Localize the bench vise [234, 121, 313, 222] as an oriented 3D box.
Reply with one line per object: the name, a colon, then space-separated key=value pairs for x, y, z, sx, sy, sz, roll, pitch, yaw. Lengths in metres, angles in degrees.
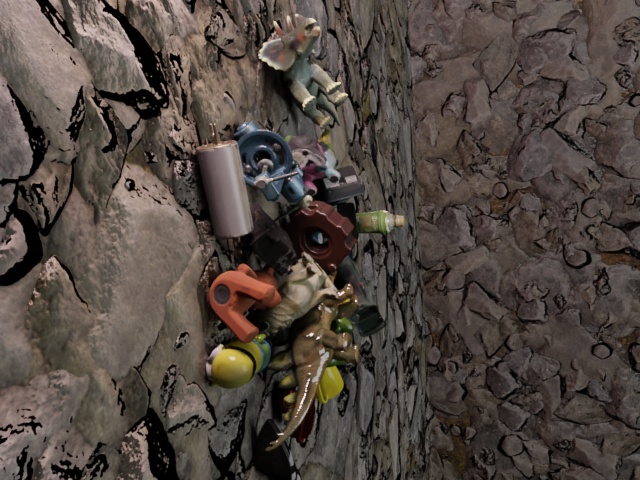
bench vise: x=-0.095 y=-0.127 z=1.074 sx=0.241 sy=0.129 sz=0.223 roll=-94 pitch=159 yaw=-67

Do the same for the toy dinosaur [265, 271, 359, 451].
toy dinosaur: x=-0.016 y=0.233 z=1.183 sx=0.471 sy=0.199 sz=0.104 roll=-79 pitch=151 yaw=-48

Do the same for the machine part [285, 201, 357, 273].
machine part: x=-0.003 y=-0.004 z=1.296 sx=0.056 sy=0.180 sz=0.179 roll=-52 pitch=136 yaw=-55

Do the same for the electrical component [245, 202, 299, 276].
electrical component: x=-0.108 y=-0.009 z=1.088 sx=0.114 sy=0.058 sz=0.134 roll=49 pitch=7 yaw=-41

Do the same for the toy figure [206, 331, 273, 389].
toy figure: x=-0.142 y=0.221 z=1.011 sx=0.180 sy=0.089 sz=0.082 roll=-2 pitch=84 yaw=-67

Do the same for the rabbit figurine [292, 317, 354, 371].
rabbit figurine: x=-0.007 y=0.228 z=1.317 sx=0.121 sy=0.159 sz=0.170 roll=7 pitch=70 yaw=-60

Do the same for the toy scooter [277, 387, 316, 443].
toy scooter: x=-0.053 y=0.403 z=1.260 sx=0.183 sy=0.075 sz=0.135 roll=57 pitch=37 yaw=-63

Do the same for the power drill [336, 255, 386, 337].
power drill: x=0.103 y=0.150 z=1.408 sx=0.207 sy=0.086 sz=0.231 roll=-105 pitch=170 yaw=-49

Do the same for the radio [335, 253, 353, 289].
radio: x=0.030 y=0.081 z=1.524 sx=0.229 sy=0.073 sz=0.131 roll=-25 pitch=112 yaw=-67

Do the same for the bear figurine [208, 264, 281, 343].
bear figurine: x=-0.123 y=0.113 z=1.036 sx=0.120 sy=0.132 sz=0.195 roll=-64 pitch=156 yaw=6

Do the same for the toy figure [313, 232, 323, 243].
toy figure: x=-0.018 y=-0.018 z=1.428 sx=0.064 sy=0.058 sz=0.154 roll=118 pitch=-11 yaw=-48

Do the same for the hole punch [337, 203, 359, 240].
hole punch: x=0.046 y=-0.043 z=1.519 sx=0.142 sy=0.092 sz=0.115 roll=-7 pitch=89 yaw=-66

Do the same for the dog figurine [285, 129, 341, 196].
dog figurine: x=-0.023 y=-0.222 z=1.360 sx=0.191 sy=0.108 sz=0.219 roll=41 pitch=28 yaw=-29

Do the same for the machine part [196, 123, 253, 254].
machine part: x=-0.173 y=-0.091 z=0.983 sx=0.079 sy=0.079 sz=0.243 roll=-48 pitch=132 yaw=-62

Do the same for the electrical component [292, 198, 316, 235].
electrical component: x=-0.041 y=-0.078 z=1.369 sx=0.119 sy=0.048 sz=0.075 roll=32 pitch=45 yaw=-20

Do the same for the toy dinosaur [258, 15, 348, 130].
toy dinosaur: x=-0.039 y=-0.387 z=1.314 sx=0.192 sy=0.131 sz=0.404 roll=51 pitch=0 yaw=8

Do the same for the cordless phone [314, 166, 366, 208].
cordless phone: x=0.031 y=-0.123 z=1.524 sx=0.089 sy=0.146 sz=0.184 roll=67 pitch=-27 yaw=12

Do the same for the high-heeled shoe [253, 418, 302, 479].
high-heeled shoe: x=-0.077 y=0.478 z=1.179 sx=0.145 sy=0.086 sz=0.248 roll=-37 pitch=126 yaw=-70

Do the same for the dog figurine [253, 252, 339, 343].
dog figurine: x=-0.069 y=0.130 z=1.180 sx=0.121 sy=0.190 sz=0.172 roll=51 pitch=5 yaw=-3
